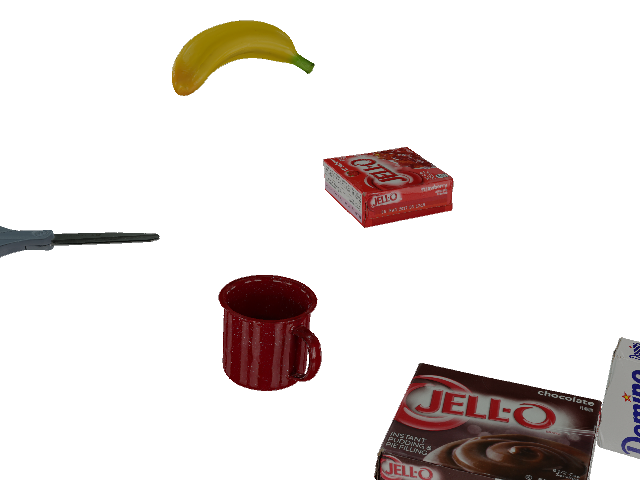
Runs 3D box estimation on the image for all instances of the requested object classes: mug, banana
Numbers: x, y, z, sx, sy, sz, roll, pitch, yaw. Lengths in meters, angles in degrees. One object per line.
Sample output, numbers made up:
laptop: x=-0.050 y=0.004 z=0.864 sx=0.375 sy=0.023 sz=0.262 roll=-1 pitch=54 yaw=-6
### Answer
mug: x=-0.043 y=0.094 z=1.013 sx=0.117 sy=0.081 sz=0.093 roll=25 pitch=32 yaw=36
banana: x=-0.084 y=-0.183 z=1.039 sx=0.070 sy=0.037 sz=0.197 roll=43 pitch=38 yaw=21

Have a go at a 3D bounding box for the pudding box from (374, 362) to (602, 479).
pudding box: x=0.097 y=0.117 z=0.605 sx=0.113 sy=0.039 sz=0.090 roll=12 pitch=31 yaw=15

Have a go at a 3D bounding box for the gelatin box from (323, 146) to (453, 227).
gelatin box: x=0.051 y=-0.043 z=0.820 sx=0.073 sy=0.030 sz=0.089 roll=-10 pitch=24 yaw=-16

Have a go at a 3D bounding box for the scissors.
scissors: x=-0.242 y=0.007 z=0.871 sx=0.202 sy=0.016 sz=0.096 roll=5 pitch=24 yaw=7

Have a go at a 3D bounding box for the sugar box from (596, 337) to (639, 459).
sugar box: x=0.323 y=0.149 z=0.879 sx=0.176 sy=0.093 sz=0.048 roll=12 pitch=24 yaw=20
